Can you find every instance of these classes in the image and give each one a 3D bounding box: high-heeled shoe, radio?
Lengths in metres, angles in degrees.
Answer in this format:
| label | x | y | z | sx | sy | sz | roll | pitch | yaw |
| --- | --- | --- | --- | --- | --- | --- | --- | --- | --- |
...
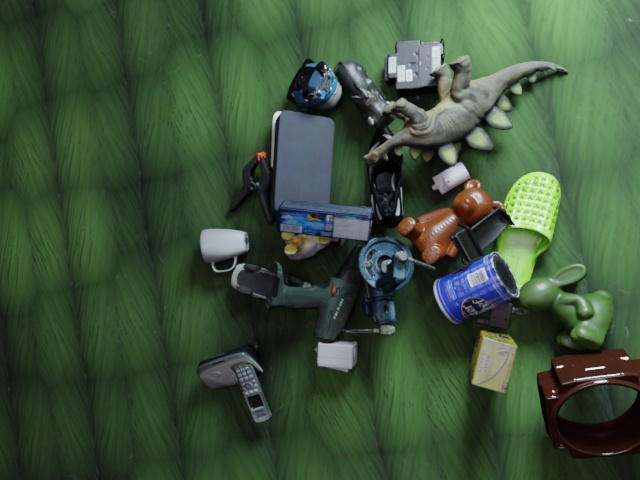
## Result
| label | x | y | z | sx | sy | sz | roll | pitch | yaw |
| --- | --- | --- | --- | --- | --- | --- | --- | --- | --- |
| high-heeled shoe | 0.139 | -0.147 | 1.171 | 0.086 | 0.145 | 0.248 | -10 | 87 | 14 |
| radio | -0.040 | -0.173 | 1.238 | 0.131 | 0.073 | 0.229 | 3 | 91 | -10 |

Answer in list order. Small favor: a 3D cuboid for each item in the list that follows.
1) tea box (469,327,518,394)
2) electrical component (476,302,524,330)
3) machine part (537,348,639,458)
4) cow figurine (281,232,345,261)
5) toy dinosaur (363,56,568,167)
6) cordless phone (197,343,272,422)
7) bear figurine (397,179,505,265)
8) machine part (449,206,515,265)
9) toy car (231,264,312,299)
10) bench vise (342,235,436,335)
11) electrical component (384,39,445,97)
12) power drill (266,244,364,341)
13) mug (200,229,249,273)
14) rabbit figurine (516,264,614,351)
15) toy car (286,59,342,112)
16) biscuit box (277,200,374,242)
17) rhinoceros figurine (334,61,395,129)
| label | x | y | z | sx | sy | sz | roll | pitch | yaw |
| --- | --- | --- | --- | --- | --- | --- | --- | --- | --- |
| tea box | 0.346 | 0.237 | 1.083 | 0.068 | 0.169 | 0.098 | 14 | 90 | 15 |
| electrical component | 0.387 | 0.162 | 1.152 | 0.094 | 0.021 | 0.063 | 9 | 90 | 15 |
| machine part | 0.534 | 0.317 | 1.031 | 0.201 | 0.087 | 0.201 | -12 | 114 | 14 |
| cow figurine | -0.001 | -0.002 | 1.237 | 0.167 | 0.098 | 0.068 | -19 | 66 | -1 |
| toy dinosaur | 0.300 | -0.277 | 1.130 | 0.471 | 0.105 | 0.198 | -33 | 107 | 3 |
| cordless phone | -0.195 | 0.351 | 1.274 | 0.147 | 0.088 | 0.184 | -22 | 86 | 13 |
| bear figurine | 0.282 | -0.042 | 1.138 | 0.196 | 0.132 | 0.120 | -42 | 69 | 16 |
| machine part | 0.329 | -0.017 | 1.090 | 0.139 | 0.039 | 0.084 | -33 | 98 | -13 |
| toy car | -0.116 | 0.109 | 1.276 | 0.202 | 0.056 | 0.073 | 15 | 85 | 14 |
| bench vise | 0.138 | 0.084 | 1.114 | 0.129 | 0.240 | 0.223 | 11 | 73 | -6 |
| electrical component | 0.212 | -0.386 | 1.208 | 0.134 | 0.058 | 0.114 | 2 | 86 | 16 |
| power drill | -0.011 | 0.103 | 1.206 | 0.207 | 0.086 | 0.232 | 12 | 94 | -21 |
| mug | -0.226 | 0.021 | 1.298 | 0.107 | 0.080 | 0.109 | -9 | 80 | 6 |
| rabbit figurine | 0.488 | 0.123 | 1.075 | 0.170 | 0.121 | 0.159 | 26 | 88 | 12 |
| toy car | -0.001 | -0.347 | 1.237 | 0.103 | 0.162 | 0.109 | 26 | 91 | -30 |
| biscuit box | 0.010 | -0.043 | 1.154 | 0.203 | 0.063 | 0.059 | 7 | 114 | 9 |
| rhinoceros figurine | 0.105 | -0.329 | 1.208 | 0.073 | 0.112 | 0.190 | -35 | 71 | 9 |
